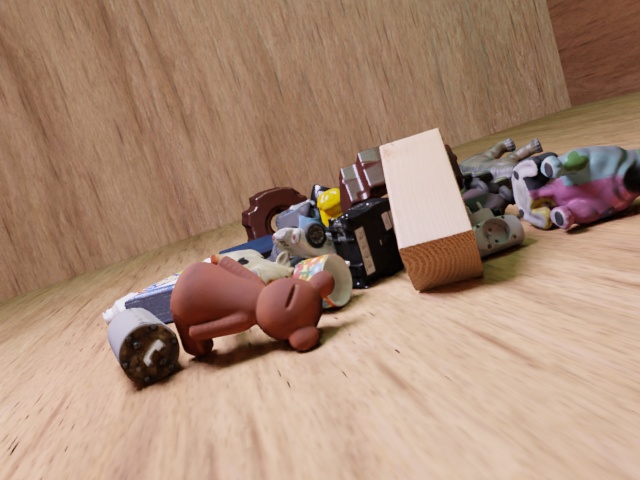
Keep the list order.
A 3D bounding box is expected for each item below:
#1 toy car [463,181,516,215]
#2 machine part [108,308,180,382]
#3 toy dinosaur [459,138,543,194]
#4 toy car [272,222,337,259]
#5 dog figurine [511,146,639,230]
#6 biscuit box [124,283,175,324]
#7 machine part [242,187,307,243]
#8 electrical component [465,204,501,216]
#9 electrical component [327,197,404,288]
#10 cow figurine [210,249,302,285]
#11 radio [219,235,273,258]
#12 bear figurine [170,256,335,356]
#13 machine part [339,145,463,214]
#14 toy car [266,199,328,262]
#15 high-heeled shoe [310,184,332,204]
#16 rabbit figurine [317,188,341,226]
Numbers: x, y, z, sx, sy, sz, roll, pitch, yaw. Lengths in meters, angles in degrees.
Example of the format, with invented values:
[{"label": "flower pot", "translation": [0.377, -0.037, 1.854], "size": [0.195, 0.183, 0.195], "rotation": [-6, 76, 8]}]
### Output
[{"label": "toy car", "translation": [0.292, -0.062, 0.984], "size": [0.089, 0.053, 0.202], "rotation": [-38, 6, 5]}, {"label": "machine part", "translation": [-0.248, 0.141, 0.743], "size": [0.079, 0.079, 0.243], "rotation": [-22, 10, -25]}, {"label": "toy dinosaur", "translation": [0.369, -0.152, 1.237], "size": [0.199, 0.105, 0.471], "rotation": [-22, 4, -3]}, {"label": "toy car", "translation": [0.018, 0.011, 0.857], "size": [0.201, 0.056, 0.074], "rotation": [10, -9, -38]}, {"label": "dog figurine", "translation": [0.411, -0.090, 0.765], "size": [0.219, 0.108, 0.191], "rotation": [-14, 6, -3]}, {"label": "biscuit box", "translation": [-0.258, 0.111, 0.989], "size": [0.203, 0.062, 0.059], "rotation": [-15, 8, 16]}, {"label": "machine part", "translation": [-0.095, -0.040, 1.260], "size": [0.179, 0.179, 0.056], "rotation": [-22, 12, -23]}, {"label": "electrical component", "translation": [0.209, -0.017, 0.804], "size": [0.119, 0.074, 0.048], "rotation": [-24, 10, -10]}, {"label": "electrical component", "translation": [0.084, -0.001, 0.824], "size": [0.134, 0.114, 0.058], "rotation": [-24, 16, -37]}, {"label": "cow figurine", "translation": [-0.100, 0.061, 0.850], "size": [0.127, 0.085, 0.195], "rotation": [-14, 12, -17]}, {"label": "radio", "translation": [-0.129, 0.047, 1.101], "size": [0.131, 0.073, 0.230], "rotation": [-19, 10, -13]}, {"label": "bear figurine", "translation": [-0.083, 0.089, 0.684], "size": [0.196, 0.120, 0.131], "rotation": [8, -31, 7]}, {"label": "machine part", "translation": [0.139, -0.076, 0.942], "size": [0.201, 0.087, 0.200], "rotation": [-12, -31, -4]}, {"label": "toy car", "translation": [-0.027, 0.016, 0.958], "size": [0.109, 0.161, 0.103], "rotation": [-20, -39, 41]}, {"label": "high-heeled shoe", "translation": [0.104, -0.098, 1.276], "size": [0.249, 0.145, 0.086], "rotation": [-21, 9, -7]}, {"label": "rabbit figurine", "translation": [0.000, -0.026, 1.169], "size": [0.173, 0.122, 0.162], "rotation": [-36, 6, 5]}]
